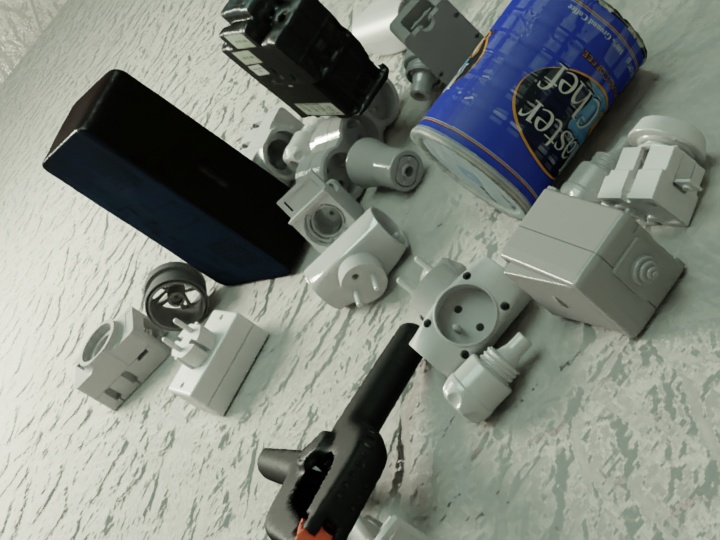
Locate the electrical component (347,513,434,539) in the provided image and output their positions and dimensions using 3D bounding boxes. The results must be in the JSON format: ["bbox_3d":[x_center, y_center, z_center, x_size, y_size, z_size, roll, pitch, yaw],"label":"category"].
[{"bbox_3d":[0.006,0.182,0.642,0.081,0.042,0.064,-52,26,-1],"label":"electrical component"}]

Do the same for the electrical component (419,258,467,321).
[{"bbox_3d":[0.056,0.024,0.752,0.035,0.035,0.061,-18,47,45],"label":"electrical component"}]

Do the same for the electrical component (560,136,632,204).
[{"bbox_3d":[0.158,-0.060,0.699,0.061,0.035,0.035,-53,29,-5],"label":"electrical component"}]

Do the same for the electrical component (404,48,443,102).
[{"bbox_3d":[0.060,-0.181,0.963,0.048,0.048,0.062,-14,54,48],"label":"electrical component"}]

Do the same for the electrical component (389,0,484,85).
[{"bbox_3d":[0.074,-0.188,0.901,0.050,0.089,0.055,-46,30,11],"label":"electrical component"}]

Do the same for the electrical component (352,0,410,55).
[{"bbox_3d":[0.039,-0.259,1.076,0.077,0.043,0.079,-1,57,54],"label":"electrical component"}]

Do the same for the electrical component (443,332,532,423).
[{"bbox_3d":[0.082,0.064,0.670,0.061,0.035,0.035,-47,30,5],"label":"electrical component"}]

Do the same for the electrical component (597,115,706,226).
[{"bbox_3d":[0.181,-0.060,0.655,0.066,0.048,0.055,7,71,57],"label":"electrical component"}]

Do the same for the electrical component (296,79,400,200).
[{"bbox_3d":[-0.021,-0.116,0.995,0.074,0.052,0.138,-10,49,50],"label":"electrical component"}]

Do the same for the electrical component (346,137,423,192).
[{"bbox_3d":[0.023,-0.088,0.915,0.065,0.044,0.044,20,75,55],"label":"electrical component"}]

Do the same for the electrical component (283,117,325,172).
[{"bbox_3d":[-0.050,-0.127,1.067,0.035,0.035,0.061,-9,48,51],"label":"electrical component"}]

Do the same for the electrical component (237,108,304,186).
[{"bbox_3d":[-0.092,-0.114,1.095,0.056,0.050,0.089,-8,51,52],"label":"electrical component"}]

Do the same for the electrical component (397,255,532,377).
[{"bbox_3d":[0.060,0.022,0.711,0.079,0.044,0.077,40,90,20],"label":"electrical component"}]

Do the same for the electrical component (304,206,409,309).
[{"bbox_3d":[0.000,0.000,0.847,0.077,0.043,0.079,-43,31,16],"label":"electrical component"}]

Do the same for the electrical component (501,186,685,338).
[{"bbox_3d":[0.138,-0.001,0.635,0.061,0.062,0.096,-54,29,-4],"label":"electrical component"}]

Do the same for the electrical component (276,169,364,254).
[{"bbox_3d":[-0.025,-0.045,0.908,0.042,0.081,0.063,-42,8,17],"label":"electrical component"}]

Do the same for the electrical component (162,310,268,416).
[{"bbox_3d":[-0.137,0.070,0.930,0.047,0.076,0.083,3,60,56],"label":"electrical component"}]

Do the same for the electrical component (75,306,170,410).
[{"bbox_3d":[-0.243,0.087,1.084,0.089,0.056,0.050,-45,30,13],"label":"electrical component"}]
